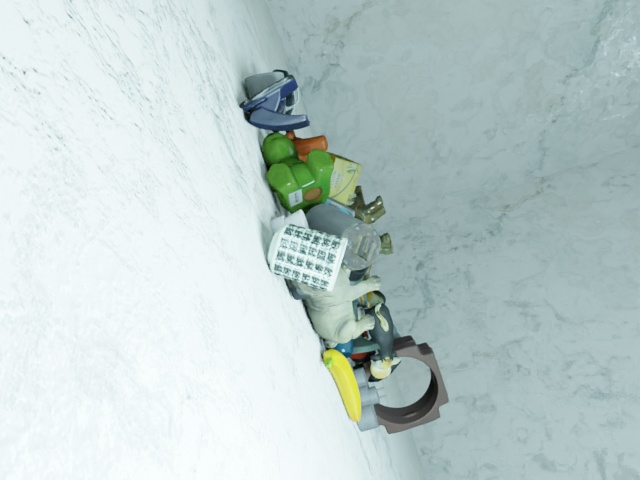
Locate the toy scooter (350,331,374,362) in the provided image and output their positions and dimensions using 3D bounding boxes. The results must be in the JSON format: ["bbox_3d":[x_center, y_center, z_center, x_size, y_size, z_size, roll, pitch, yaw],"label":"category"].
[{"bbox_3d":[0.069,0.191,1.269,0.184,0.075,0.135,-104,173,-57],"label":"toy scooter"}]

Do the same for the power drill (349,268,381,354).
[{"bbox_3d":[0.065,0.131,1.115,0.232,0.086,0.207,150,-73,-66],"label":"power drill"}]

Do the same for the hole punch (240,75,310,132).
[{"bbox_3d":[-0.080,-0.240,1.018,0.092,0.116,0.142,64,5,-8],"label":"hole punch"}]

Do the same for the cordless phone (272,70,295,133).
[{"bbox_3d":[-0.090,-0.291,1.273,0.184,0.089,0.147,71,4,-52],"label":"cordless phone"}]

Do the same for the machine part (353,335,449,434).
[{"bbox_3d":[0.191,0.344,1.290,0.087,0.201,0.200,-85,156,-79],"label":"machine part"}]

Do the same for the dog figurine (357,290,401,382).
[{"bbox_3d":[0.126,0.236,1.408,0.219,0.191,0.108,52,-23,-6],"label":"dog figurine"}]

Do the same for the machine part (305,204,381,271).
[{"bbox_3d":[0.032,-0.008,0.912,0.243,0.079,0.079,35,-31,63],"label":"machine part"}]

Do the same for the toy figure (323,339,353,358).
[{"bbox_3d":[0.024,0.159,1.063,0.064,0.058,0.154,-55,-136,47],"label":"toy figure"}]

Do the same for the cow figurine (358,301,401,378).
[{"bbox_3d":[0.134,0.219,1.167,0.098,0.068,0.167,155,-77,-71],"label":"cow figurine"}]

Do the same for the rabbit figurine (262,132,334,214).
[{"bbox_3d":[-0.048,-0.135,1.040,0.170,0.121,0.159,58,-6,33],"label":"rabbit figurine"}]

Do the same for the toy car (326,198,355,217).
[{"bbox_3d":[-0.001,-0.016,1.130,0.103,0.109,0.161,-65,-175,-34],"label":"toy car"}]

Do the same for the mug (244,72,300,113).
[{"bbox_3d":[-0.096,-0.289,1.121,0.081,0.110,0.107,-143,-135,-77],"label":"mug"}]

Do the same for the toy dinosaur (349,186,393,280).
[{"bbox_3d":[0.113,0.017,1.576,0.104,0.199,0.471,62,19,-50],"label":"toy dinosaur"}]

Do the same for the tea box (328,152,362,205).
[{"bbox_3d":[0.027,-0.148,1.240,0.170,0.068,0.098,-138,-118,-68],"label":"tea box"}]

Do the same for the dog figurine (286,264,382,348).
[{"bbox_3d":[-0.002,0.108,0.926,0.190,0.121,0.172,10,88,-49],"label":"dog figurine"}]

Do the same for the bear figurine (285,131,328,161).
[{"bbox_3d":[-0.036,-0.182,1.199,0.196,0.132,0.120,-58,148,-72],"label":"bear figurine"}]
